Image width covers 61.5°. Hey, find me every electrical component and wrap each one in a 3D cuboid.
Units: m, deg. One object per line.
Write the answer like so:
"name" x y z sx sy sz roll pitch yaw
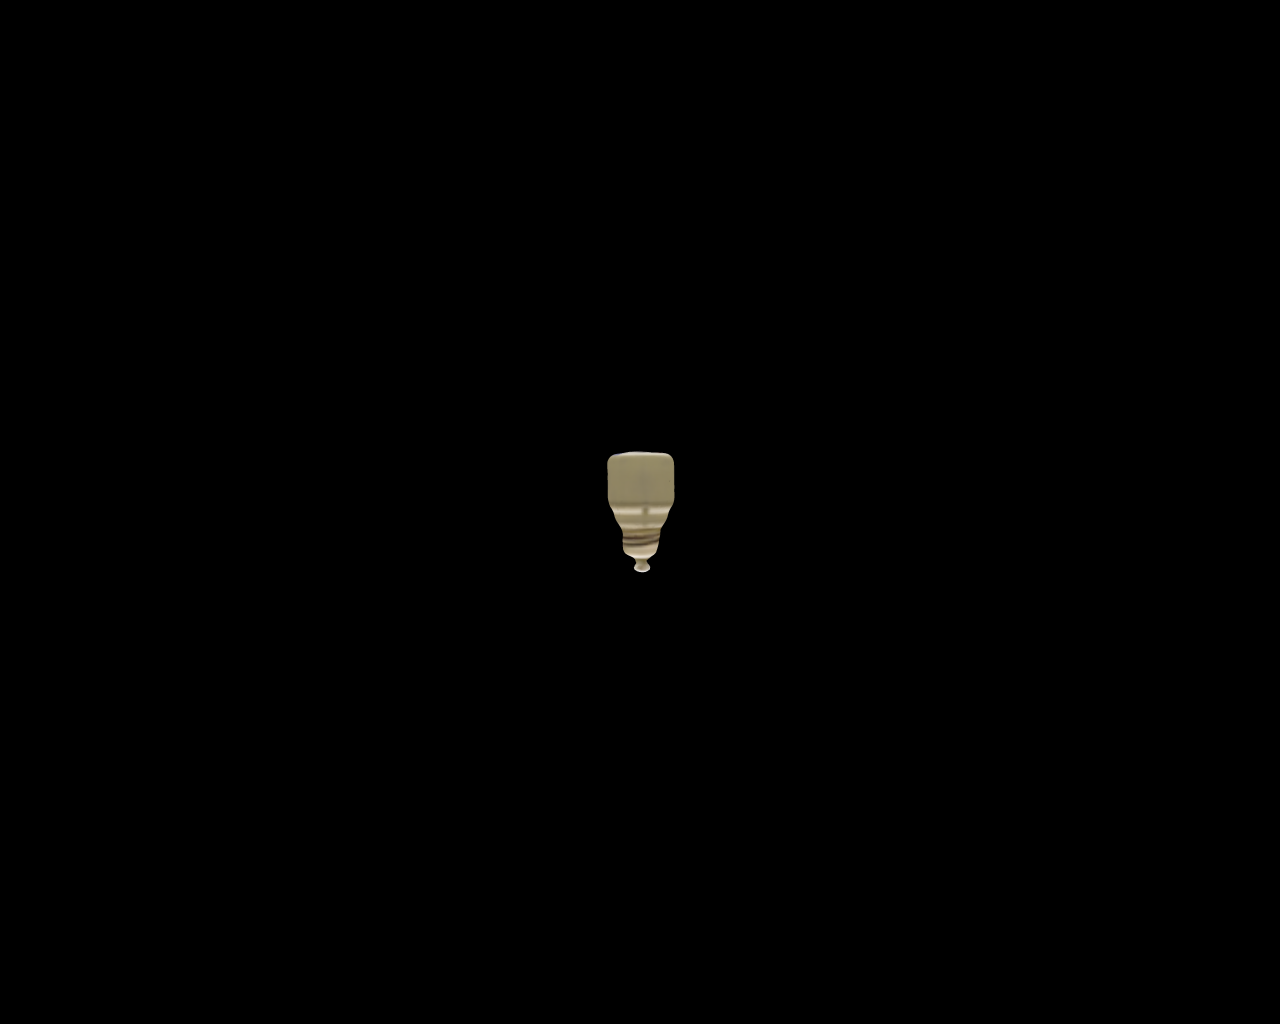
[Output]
"electrical component" 0.001 -0.003 0.650 0.040 0.078 0.040 0 2 0
